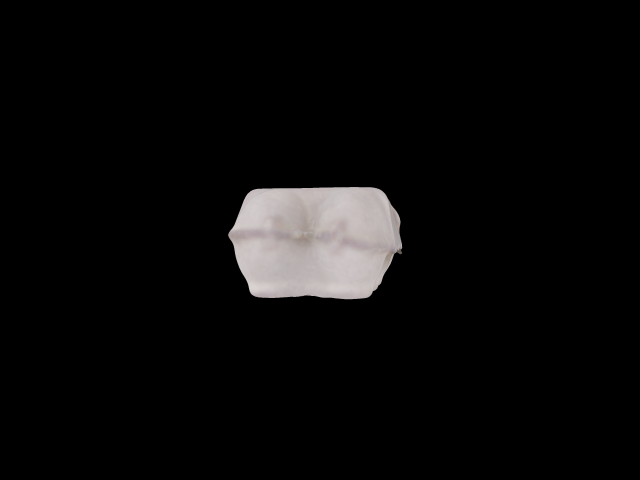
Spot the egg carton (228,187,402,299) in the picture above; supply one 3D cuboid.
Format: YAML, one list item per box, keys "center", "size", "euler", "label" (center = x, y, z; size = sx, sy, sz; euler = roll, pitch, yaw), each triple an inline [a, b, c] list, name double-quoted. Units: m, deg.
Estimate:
- center: [0.004, 0.001, 0.400]
  size: [0.107, 0.069, 0.150]
  euler: [0, 0, 8]
  label: "egg carton"
